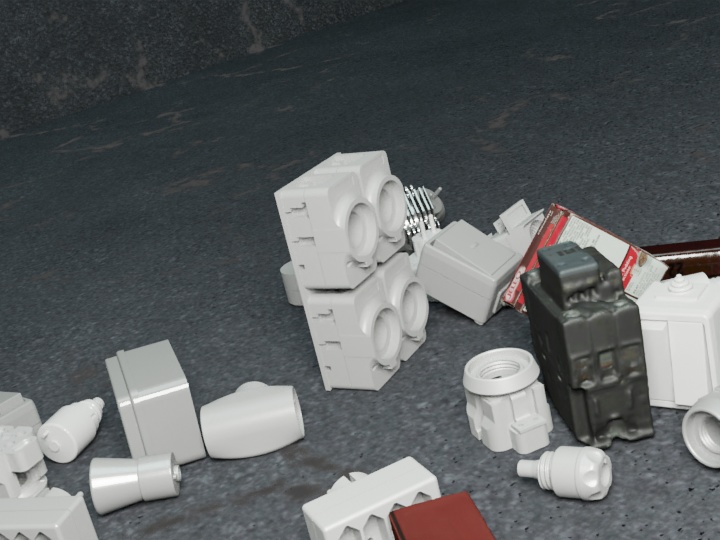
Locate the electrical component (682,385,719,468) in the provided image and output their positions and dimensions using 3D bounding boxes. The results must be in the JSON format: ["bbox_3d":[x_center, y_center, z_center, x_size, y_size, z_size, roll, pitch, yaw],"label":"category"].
[{"bbox_3d":[0.249,0.103,0.717,0.055,0.048,0.066,-17,18,-31],"label":"electrical component"}]

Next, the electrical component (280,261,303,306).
[{"bbox_3d":[-0.025,-0.004,1.137,0.138,0.073,0.052,1,25,35],"label":"electrical component"}]

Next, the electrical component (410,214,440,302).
[{"bbox_3d":[0.075,-0.019,1.110,0.047,0.075,0.083,2,25,36],"label":"electrical component"}]

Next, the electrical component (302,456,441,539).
[{"bbox_3d":[0.003,0.160,0.719,0.083,0.047,0.076,-21,21,-20],"label":"electrical component"}]

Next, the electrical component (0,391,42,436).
[{"bbox_3d":[-0.335,0.143,0.962,0.096,0.061,0.062,5,27,41],"label":"electrical component"}]

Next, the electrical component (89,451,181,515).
[{"bbox_3d":[-0.172,0.163,0.835,0.065,0.044,0.044,-9,20,-2],"label":"electrical component"}]

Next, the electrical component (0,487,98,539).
[{"bbox_3d":[-0.233,0.187,0.797,0.083,0.047,0.075,-6,21,20],"label":"electrical component"}]

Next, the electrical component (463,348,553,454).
[{"bbox_3d":[0.109,0.095,0.809,0.058,0.057,0.078,-19,21,-16],"label":"electrical component"}]

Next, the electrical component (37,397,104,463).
[{"bbox_3d":[-0.252,0.137,0.953,0.040,0.040,0.078,-5,21,22],"label":"electrical component"}]

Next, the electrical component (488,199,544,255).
[{"bbox_3d":[0.162,-0.024,1.081,0.064,0.081,0.042,-26,6,45],"label":"electrical component"}]

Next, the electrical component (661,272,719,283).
[{"bbox_3d":[0.284,0.025,0.906,0.081,0.043,0.043,-12,20,4],"label":"electrical component"}]

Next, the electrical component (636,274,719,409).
[{"bbox_3d":[0.237,0.051,0.788,0.062,0.096,0.061,2,26,37],"label":"electrical component"}]

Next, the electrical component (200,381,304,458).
[{"bbox_3d":[-0.089,0.118,0.895,0.077,0.043,0.079,-13,20,1],"label":"electrical component"}]

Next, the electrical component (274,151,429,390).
[{"bbox_3d":[0.000,0.000,0.946,0.060,0.186,0.105,-1,23,32],"label":"electrical component"}]

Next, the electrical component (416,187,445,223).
[{"bbox_3d":[0.070,-0.069,1.264,0.077,0.043,0.079,-34,-12,-44],"label":"electrical component"}]

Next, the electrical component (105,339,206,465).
[{"bbox_3d":[-0.175,0.115,0.909,0.057,0.078,0.113,-16,20,-14],"label":"electrical component"}]

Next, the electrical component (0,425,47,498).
[{"bbox_3d":[-0.290,0.165,0.877,0.078,0.057,0.058,-2,23,28],"label":"electrical component"}]

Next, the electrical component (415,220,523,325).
[{"bbox_3d":[0.109,0.002,1.022,0.096,0.061,0.062,29,38,22],"label":"electrical component"}]

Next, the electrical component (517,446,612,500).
[{"bbox_3d":[0.135,0.135,0.720,0.061,0.035,0.035,-2,22,35],"label":"electrical component"}]
